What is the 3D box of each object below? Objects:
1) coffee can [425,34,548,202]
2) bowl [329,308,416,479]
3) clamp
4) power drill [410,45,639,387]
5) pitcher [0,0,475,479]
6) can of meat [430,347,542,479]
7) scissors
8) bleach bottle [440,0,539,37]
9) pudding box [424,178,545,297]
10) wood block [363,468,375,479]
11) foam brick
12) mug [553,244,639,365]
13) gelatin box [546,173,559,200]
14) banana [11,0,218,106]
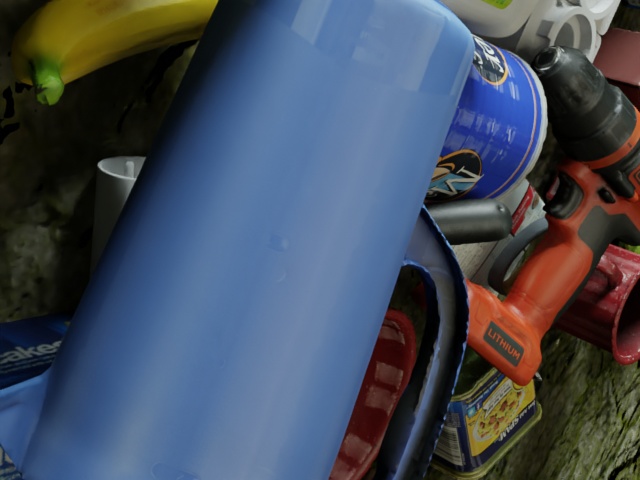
[{"bbox_3d":[0.050,-0.078,0.606,0.140,0.103,0.103,12,100,-49],"label":"coffee can"},{"bbox_3d":[-0.009,0.102,0.656,0.161,0.055,0.162,-37,143,-35],"label":"bowl"},{"bbox_3d":[0.012,0.005,0.608,0.171,0.039,0.120,8,140,-30],"label":"clamp"},{"bbox_3d":[0.146,-0.010,0.693,0.187,0.057,0.184,-49,126,0],"label":"power drill"},{"bbox_3d":[-0.017,0.010,0.455,0.149,0.145,0.243,20,92,-58],"label":"pitcher"},{"bbox_3d":[0.120,0.118,0.814,0.102,0.058,0.084,-36,130,-31],"label":"can of meat"},{"bbox_3d":[0.205,-0.016,0.776,0.201,0.016,0.096,-36,134,-11],"label":"scissors"},{"bbox_3d":[0.026,-0.152,0.452,0.250,0.068,0.103,-4,125,-54],"label":"bleach bottle"},{"bbox_3d":[0.108,-0.014,0.749,0.090,0.039,0.113,-56,137,-6],"label":"pudding box"},{"bbox_3d":[0.025,0.284,0.769,0.206,0.090,0.090,-53,138,-15],"label":"wood block"},{"bbox_3d":[0.218,-0.119,0.783,0.053,0.078,0.051,-47,135,-20],"label":"foam brick"},{"bbox_3d":[0.226,0.039,0.866,0.093,0.082,0.117,-57,139,-10],"label":"mug"},{"bbox_3d":[0.221,-0.059,0.844,0.073,0.030,0.089,19,98,-57],"label":"gelatin box"},{"bbox_3d":[-0.071,-0.101,0.495,0.197,0.070,0.037,-31,149,-42],"label":"banana"}]
